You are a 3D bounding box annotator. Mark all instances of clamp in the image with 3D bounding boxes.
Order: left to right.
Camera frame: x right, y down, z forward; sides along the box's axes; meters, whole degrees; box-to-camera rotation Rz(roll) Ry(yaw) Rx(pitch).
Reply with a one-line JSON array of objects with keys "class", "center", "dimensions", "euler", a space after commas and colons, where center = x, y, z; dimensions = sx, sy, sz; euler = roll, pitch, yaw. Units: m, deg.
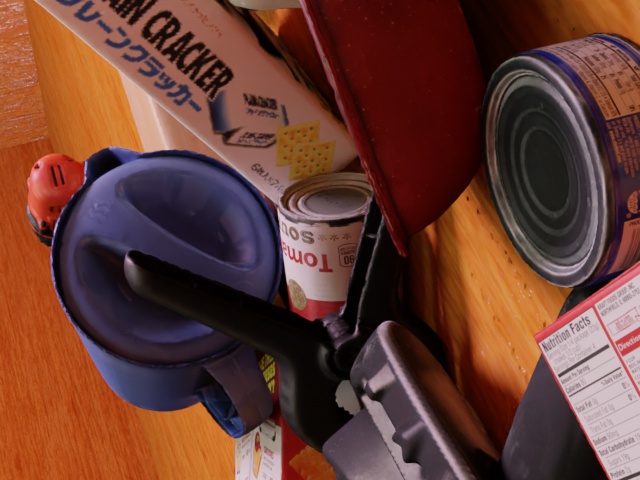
[{"class": "clamp", "center": [0.019, 0.046, 0.570], "dimensions": [0.210, 0.164, 0.036], "euler": [56, -178, -26]}]

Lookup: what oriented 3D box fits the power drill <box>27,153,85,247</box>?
[{"class": "power drill", "center": [-0.175, -0.045, 0.979], "dimensions": [0.185, 0.187, 0.057], "euler": [138, 115, -71]}]

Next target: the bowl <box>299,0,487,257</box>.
[{"class": "bowl", "center": [0.031, -0.077, 0.439], "dimensions": [0.162, 0.055, 0.162], "euler": [-20, -90, -85]}]

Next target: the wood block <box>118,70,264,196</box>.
[{"class": "wood block", "center": [-0.093, -0.097, 0.831], "dimensions": [0.091, 0.090, 0.206], "euler": [115, 138, -65]}]

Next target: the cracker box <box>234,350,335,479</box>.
[{"class": "cracker box", "center": [-0.013, 0.168, 0.745], "dimensions": [0.164, 0.072, 0.214], "euler": [147, 125, -72]}]

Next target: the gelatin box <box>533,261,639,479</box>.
[{"class": "gelatin box", "center": [0.116, 0.052, 0.342], "dimensions": [0.089, 0.030, 0.073], "euler": [65, 153, 16]}]

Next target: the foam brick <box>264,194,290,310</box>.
[{"class": "foam brick", "center": [-0.005, 0.001, 0.688], "dimensions": [0.078, 0.051, 0.053], "euler": [92, 157, -46]}]

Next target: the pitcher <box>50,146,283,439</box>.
[{"class": "pitcher", "center": [-0.098, 0.053, 0.717], "dimensions": [0.243, 0.145, 0.149], "euler": [113, 168, -70]}]

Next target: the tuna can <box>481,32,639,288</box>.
[{"class": "tuna can", "center": [0.090, -0.027, 0.373], "dimensions": [0.086, 0.033, 0.086], "euler": [165, 90, -74]}]

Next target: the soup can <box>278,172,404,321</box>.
[{"class": "soup can", "center": [0.014, 0.020, 0.616], "dimensions": [0.069, 0.068, 0.102], "euler": [-132, 32, -58]}]

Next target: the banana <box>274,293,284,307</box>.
[{"class": "banana", "center": [-0.041, 0.022, 0.816], "dimensions": [0.198, 0.069, 0.037], "euler": [98, -166, -64]}]
